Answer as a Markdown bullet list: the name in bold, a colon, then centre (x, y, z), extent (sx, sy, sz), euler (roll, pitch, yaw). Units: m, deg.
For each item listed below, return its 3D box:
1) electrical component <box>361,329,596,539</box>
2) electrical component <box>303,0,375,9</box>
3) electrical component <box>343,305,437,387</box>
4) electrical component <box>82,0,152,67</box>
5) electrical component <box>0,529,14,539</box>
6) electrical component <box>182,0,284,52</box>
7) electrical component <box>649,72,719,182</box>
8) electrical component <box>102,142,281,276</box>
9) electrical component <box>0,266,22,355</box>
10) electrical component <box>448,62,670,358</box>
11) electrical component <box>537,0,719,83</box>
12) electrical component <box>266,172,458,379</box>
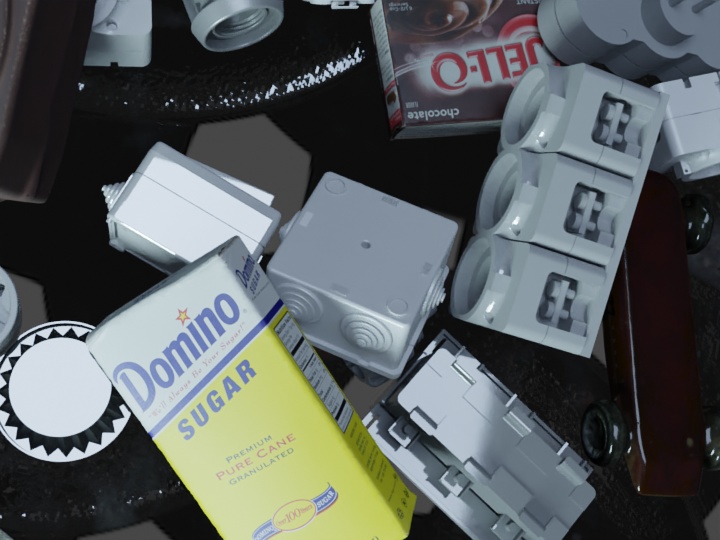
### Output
- **electrical component**: centre (0.070, 0.101, 0.612), extent (0.121, 0.063, 0.078), euler (43, 74, 0)
- **electrical component**: centre (-0.013, -0.192, 0.652), extent (0.042, 0.081, 0.063), euler (-5, 108, -12)
- **electrical component**: centre (0.020, 0.038, 0.631), extent (0.061, 0.035, 0.035), euler (-40, 88, -18)
- **electrical component**: centre (-0.166, -0.152, 0.621), extent (0.089, 0.055, 0.050), euler (-1, 79, -12)
- **electrical component**: centre (-0.240, 0.148, 0.541), extent (0.150, 0.061, 0.089), euler (39, 74, -1)
- **electrical component**: centre (-0.079, -0.168, 0.642), extent (0.078, 0.058, 0.057), euler (-19, 80, -15)
- **electrical component**: centre (0.226, -0.092, 0.690), extent (0.089, 0.050, 0.055), euler (-13, 81, -13)
- **electrical component**: centre (-0.098, -0.030, 0.606), extent (0.096, 0.061, 0.061), euler (31, 74, -4)
- **electrical component**: centre (-0.211, 0.023, 0.581), extent (0.055, 0.047, 0.055), euler (2, 78, -11)
- **electrical component**: centre (0.106, -0.036, 0.614), extent (0.062, 0.089, 0.150), euler (17, 90, -16)
- **electrical component**: centre (0.187, -0.155, 0.664), extent (0.138, 0.074, 0.052), euler (6, 75, -28)
- **electrical component**: centre (0.000, 0.000, 0.603), extent (0.100, 0.048, 0.099), euler (23, 51, 8)
